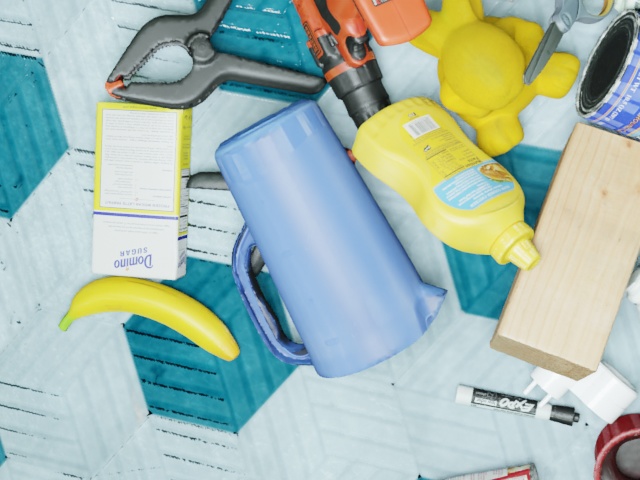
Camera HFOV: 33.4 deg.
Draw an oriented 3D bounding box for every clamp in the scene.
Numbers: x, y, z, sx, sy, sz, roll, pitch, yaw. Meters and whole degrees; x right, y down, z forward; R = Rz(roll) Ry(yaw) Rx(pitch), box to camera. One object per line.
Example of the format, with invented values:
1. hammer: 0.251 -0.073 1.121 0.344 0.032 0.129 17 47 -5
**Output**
1. clamp: -0.115 -0.197 1.048 0.210 0.036 0.164 -17 89 -5
2. clamp: -0.046 -0.052 1.066 0.171 0.039 0.120 -38 99 6

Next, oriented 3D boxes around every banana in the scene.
1. banana: -0.176 0.075 1.108 0.198 0.037 0.070 10 115 11

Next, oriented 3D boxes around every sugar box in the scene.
1. sugar box: -0.182 -0.051 1.091 0.093 0.048 0.176 5 99 9

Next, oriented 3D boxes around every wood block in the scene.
1. wood block: 0.232 0.012 0.962 0.090 0.091 0.206 21 80 9

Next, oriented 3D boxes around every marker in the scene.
1. marker: 0.194 0.163 1.051 0.121 0.020 0.020 10 97 10

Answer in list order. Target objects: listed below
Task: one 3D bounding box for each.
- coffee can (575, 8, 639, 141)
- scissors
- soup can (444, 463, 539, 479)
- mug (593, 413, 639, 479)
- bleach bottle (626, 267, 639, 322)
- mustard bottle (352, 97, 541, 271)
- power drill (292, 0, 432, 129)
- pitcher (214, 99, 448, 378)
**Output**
1. coffee can: 0.313 -0.130 0.942 0.140 0.103 0.103 22 99 -7
2. scissors: 0.205 -0.210 0.935 0.016 0.201 0.096 -23 100 46
3. soup can: 0.166 0.260 1.041 0.102 0.068 0.068 -14 93 12
4. mug: 0.306 0.200 1.001 0.093 0.081 0.117 21 99 8
5. bleach bottle: 0.376 0.110 0.955 0.251 0.102 0.068 39 118 -1
6. mustard bottle: 0.122 -0.044 0.940 0.192 0.096 0.058 47 142 25
7. power drill: 0.038 -0.187 0.965 0.057 0.188 0.184 -27 90 -16
8. pitcher: -0.007 0.001 0.999 0.149 0.145 0.243 -32 100 -19
